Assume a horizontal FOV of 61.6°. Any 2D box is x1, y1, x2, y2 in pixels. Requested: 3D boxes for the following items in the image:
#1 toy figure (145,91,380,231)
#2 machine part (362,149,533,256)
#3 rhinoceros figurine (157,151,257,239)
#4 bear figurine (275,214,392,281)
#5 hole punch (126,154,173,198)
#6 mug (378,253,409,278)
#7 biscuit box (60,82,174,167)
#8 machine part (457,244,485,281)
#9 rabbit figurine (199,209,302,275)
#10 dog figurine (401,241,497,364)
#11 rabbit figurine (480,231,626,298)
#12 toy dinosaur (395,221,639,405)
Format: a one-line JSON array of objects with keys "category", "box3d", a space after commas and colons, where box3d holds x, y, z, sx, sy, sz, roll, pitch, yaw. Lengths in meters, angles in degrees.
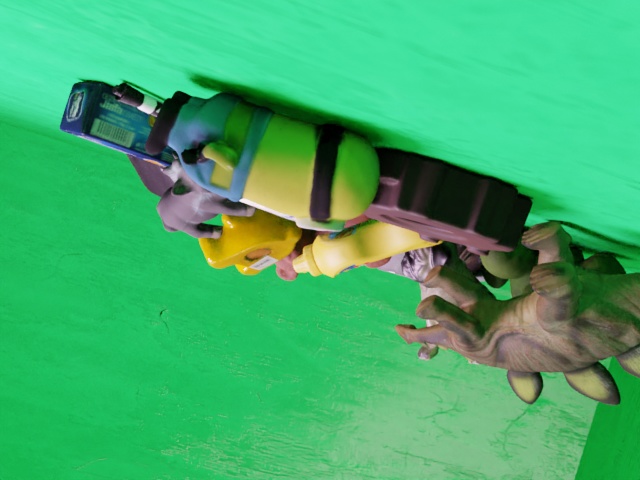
[{"category": "toy figure", "box3d": [-0.041, -0.065, 0.426, 0.180, 0.082, 0.089, 24, 151, -6]}, {"category": "machine part", "box3d": [0.105, -0.034, 0.515, 0.179, 0.056, 0.179, 18, 179, 0]}, {"category": "rhinoceros figurine", "box3d": [-0.131, -0.068, 0.628, 0.112, 0.073, 0.190, 15, 150, -29]}, {"category": "bear figurine", "box3d": [-0.001, -0.003, 0.794, 0.196, 0.120, 0.132, -19, -170, 11]}, {"category": "hole punch", "box3d": [-0.218, -0.124, 0.796, 0.142, 0.092, 0.115, 27, 154, 31]}, {"category": "mug", "box3d": [0.152, 0.008, 0.841, 0.110, 0.107, 0.080, 12, 178, 37]}, {"category": "biscuit box", "box3d": [-0.199, -0.124, 0.647, 0.063, 0.059, 0.202, 17, 180, 39]}, {"category": "machine part", "box3d": [0.264, 0.027, 0.900, 0.079, 0.079, 0.243, 17, 179, 25]}, {"category": "rabbit figurine", "box3d": [-0.099, -0.057, 0.755, 0.162, 0.173, 0.121, -35, 150, 28]}, {"category": "dog figurine", "box3d": [0.192, 0.057, 0.768, 0.121, 0.190, 0.172, -6, -163, 23]}, {"category": "rabbit figurine", "box3d": [0.280, 0.033, 0.704, 0.170, 0.121, 0.159, 35, -177, -12]}, {"category": "toy dinosaur", "box3d": [0.269, 0.080, 0.565, 0.198, 0.105, 0.472, 47, 140, -20]}]
